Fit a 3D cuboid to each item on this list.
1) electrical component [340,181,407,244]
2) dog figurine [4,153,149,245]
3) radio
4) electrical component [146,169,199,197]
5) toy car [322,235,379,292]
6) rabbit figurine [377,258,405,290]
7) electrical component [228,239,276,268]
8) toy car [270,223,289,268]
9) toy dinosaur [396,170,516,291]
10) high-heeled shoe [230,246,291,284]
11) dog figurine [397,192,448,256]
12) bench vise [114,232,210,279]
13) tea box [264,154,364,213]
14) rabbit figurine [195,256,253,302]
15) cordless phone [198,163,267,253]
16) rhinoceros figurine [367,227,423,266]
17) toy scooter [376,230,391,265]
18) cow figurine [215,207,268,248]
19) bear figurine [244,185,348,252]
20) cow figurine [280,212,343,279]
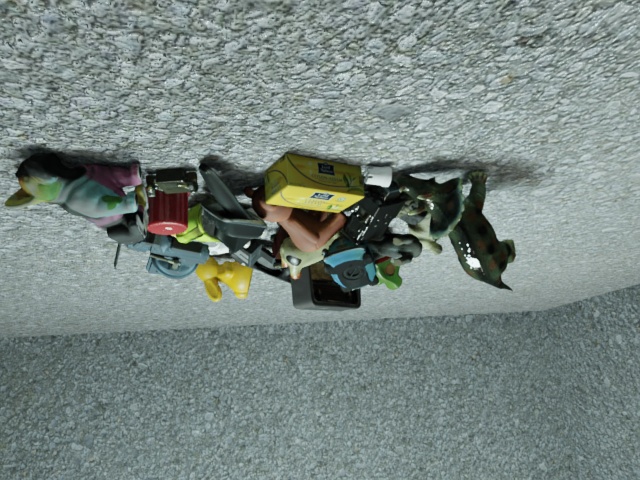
[{"bbox_3d":[0.116,-0.063,1.120,0.115,0.058,0.134,-20,146,-50],"label":"electrical component"},{"bbox_3d":[-0.424,-0.073,0.949,0.219,0.108,0.191,2,144,-8],"label":"dog figurine"},{"bbox_3d":[0.020,0.126,1.475,0.073,0.131,0.229,-14,163,40],"label":"radio"},{"bbox_3d":[-0.278,-0.103,1.005,0.102,0.045,0.078,-3,162,-6],"label":"electrical component"},{"bbox_3d":[0.071,0.041,1.193,0.109,0.103,0.161,-17,142,14],"label":"toy car"},{"bbox_3d":[0.160,0.087,1.674,0.159,0.121,0.170,9,174,-30],"label":"rabbit figurine"},{"bbox_3d":[-0.175,0.032,1.370,0.119,0.048,0.074,37,149,9],"label":"electrical component"},{"bbox_3d":[-0.092,0.010,1.374,0.053,0.089,0.202,0,162,-14],"label":"toy car"},{"bbox_3d":[0.318,0.004,1.111,0.131,0.192,0.404,-22,113,41],"label":"toy dinosaur"},{"bbox_3d":[-0.137,0.080,1.488,0.086,0.145,0.248,-50,154,24],"label":"high-heeled shoe"},{"bbox_3d":[0.224,-0.051,1.258,0.190,0.121,0.172,18,146,-27],"label":"dog figurine"},{"bbox_3d":[-0.398,0.039,1.336,0.223,0.129,0.240,2,156,-24],"label":"bench vise"},{"bbox_3d":[-0.011,-0.105,1.032,0.169,0.068,0.098,6,161,-29],"label":"tea box"},{"bbox_3d":[-0.286,0.102,1.576,0.173,0.162,0.122,16,173,-7],"label":"rabbit figurine"},{"bbox_3d":[-0.196,-0.078,1.041,0.147,0.089,0.184,32,158,51],"label":"cordless phone"},{"bbox_3d":[0.146,0.002,1.263,0.191,0.073,0.112,10,-153,38],"label":"rhinoceros figurine"},{"bbox_3d":[0.168,0.019,1.499,0.135,0.075,0.183,-21,155,-3],"label":"toy scooter"},{"bbox_3d":[-0.201,-0.025,1.255,0.098,0.068,0.167,15,152,-35],"label":"cow figurine"},{"bbox_3d":[-0.054,-0.067,1.121,0.195,0.132,0.120,47,170,-34],"label":"bear figurine"},{"bbox_3d":[-0.003,-0.004,1.249,0.195,0.086,0.127,-25,142,-12],"label":"cow figurine"}]
